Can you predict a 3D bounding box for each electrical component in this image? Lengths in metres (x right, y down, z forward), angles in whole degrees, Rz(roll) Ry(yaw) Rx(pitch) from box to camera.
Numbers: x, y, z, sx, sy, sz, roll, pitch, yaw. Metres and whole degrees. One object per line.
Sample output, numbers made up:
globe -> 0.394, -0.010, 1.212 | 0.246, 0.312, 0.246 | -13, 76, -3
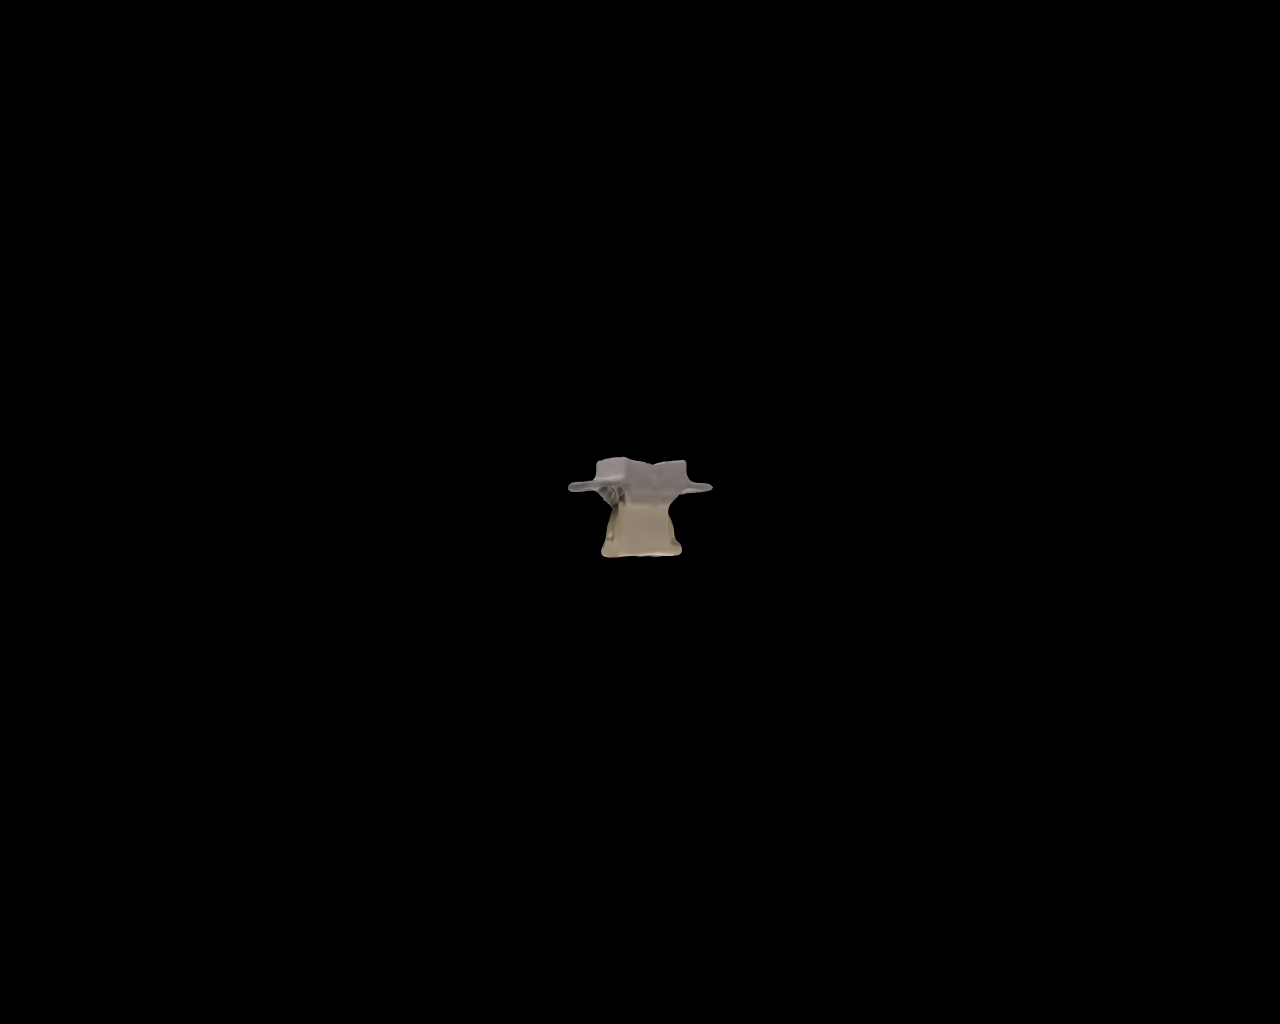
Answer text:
electrical component -> 0.001, -0.003, 0.650 | 0.081, 0.063, 0.042 | 2, -4, -27
